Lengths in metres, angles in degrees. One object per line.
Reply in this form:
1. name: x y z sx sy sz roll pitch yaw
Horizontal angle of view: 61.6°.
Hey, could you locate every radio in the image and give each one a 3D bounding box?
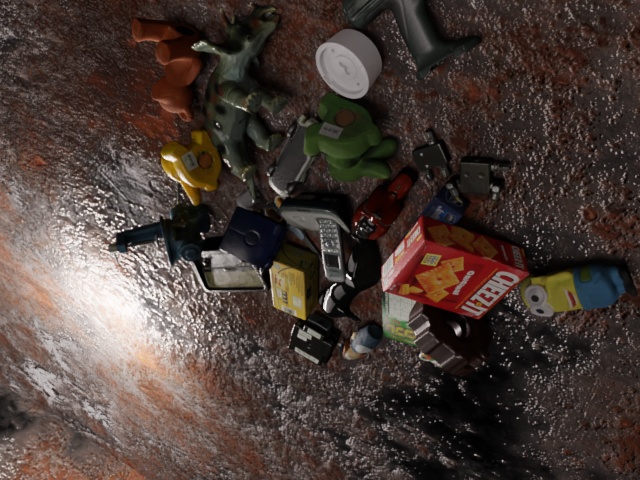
1. radio: -0.218 0.059 1.350 0.230 0.073 0.131 -6 119 35

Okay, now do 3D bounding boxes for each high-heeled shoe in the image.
1. high-heeled shoe: 0.055 0.075 1.203 0.145 0.086 0.248 33 125 43

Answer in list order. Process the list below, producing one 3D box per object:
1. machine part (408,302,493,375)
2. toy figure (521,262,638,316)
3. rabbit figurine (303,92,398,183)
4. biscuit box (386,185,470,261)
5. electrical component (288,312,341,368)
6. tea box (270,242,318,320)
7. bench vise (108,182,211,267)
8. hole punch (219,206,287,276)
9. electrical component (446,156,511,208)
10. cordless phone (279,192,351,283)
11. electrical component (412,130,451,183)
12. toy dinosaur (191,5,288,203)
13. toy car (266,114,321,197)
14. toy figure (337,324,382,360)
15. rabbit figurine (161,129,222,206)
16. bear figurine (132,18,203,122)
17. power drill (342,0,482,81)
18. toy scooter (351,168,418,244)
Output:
1. machine part: 0.260 0.173 1.060 0.179 0.179 0.056 39 131 2
2. toy figure: 0.444 0.084 0.934 0.180 0.089 0.082 -18 84 30
3. rabbit figurine: 0.061 -0.169 0.986 0.159 0.121 0.170 11 156 11
4. biscuit box: 0.203 -0.013 1.030 0.063 0.059 0.202 36 134 5
5. electrical component: -0.013 0.248 1.368 0.115 0.058 0.134 28 133 10
6. tea box: -0.060 0.099 1.272 0.098 0.068 0.169 21 135 20
7. bench vise: -0.379 -0.018 1.278 0.128 0.241 0.224 94 157 -46
8. hole punch: -0.148 -0.006 1.189 0.116 0.092 0.142 25 91 23
9. electrical component: 0.272 -0.101 0.930 0.102 0.045 0.078 13 130 25
10. cordless phone: -0.003 -0.003 1.129 0.147 0.089 0.184 6 113 30
11. electrical component: 0.197 -0.150 0.959 0.063 0.021 0.094 -12 116 39
12. toy dinosaur: -0.172 -0.253 1.060 0.192 0.131 0.404 44 140 19
13. toy car: -0.048 -0.166 1.085 0.073 0.056 0.201 43 134 8
14. toy figure: 0.092 0.253 1.304 0.064 0.058 0.154 46 136 4
15. rabbit figurine: -0.294 -0.169 1.224 0.173 0.122 0.162 7 136 46
16. bear figurine: -0.307 -0.334 1.082 0.120 0.132 0.195 46 131 18
17. power drill: 0.152 -0.357 0.795 0.232 0.086 0.207 -26 110 44
18. toy scooter: 0.109 -0.049 1.013 0.075 0.135 0.183 38 136 1
